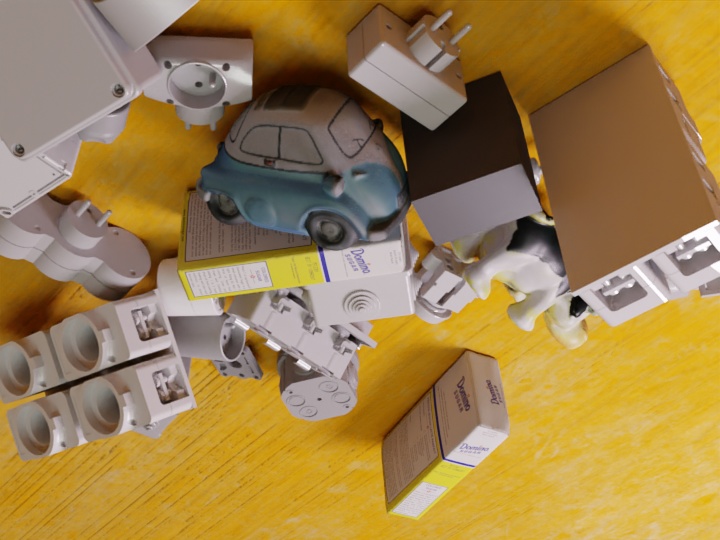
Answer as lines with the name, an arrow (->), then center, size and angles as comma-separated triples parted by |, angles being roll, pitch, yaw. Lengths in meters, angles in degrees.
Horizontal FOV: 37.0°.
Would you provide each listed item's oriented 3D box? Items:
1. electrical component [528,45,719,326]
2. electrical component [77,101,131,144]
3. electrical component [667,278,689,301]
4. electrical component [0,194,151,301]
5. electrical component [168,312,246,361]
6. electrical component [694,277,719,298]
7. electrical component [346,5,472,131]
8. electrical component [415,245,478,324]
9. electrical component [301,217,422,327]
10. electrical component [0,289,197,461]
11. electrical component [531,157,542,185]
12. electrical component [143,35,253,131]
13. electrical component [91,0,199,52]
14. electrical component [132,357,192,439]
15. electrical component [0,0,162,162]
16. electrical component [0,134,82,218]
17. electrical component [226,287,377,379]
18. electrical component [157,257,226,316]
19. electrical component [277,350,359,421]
electrical component -> 0.197, -0.061, 0.778 | 0.105, 0.186, 0.060 | -30, 132, 26
electrical component -> -0.189, -0.126, 0.784 | 0.043, 0.043, 0.062 | 12, 135, -17
electrical component -> 0.237, -0.021, 0.925 | 0.074, 0.052, 0.138 | -13, 137, 10
electrical component -> -0.231, -0.031, 0.878 | 0.138, 0.052, 0.074 | 28, 129, -30
electrical component -> -0.140, 0.060, 0.985 | 0.077, 0.043, 0.079 | 4, 173, 24
electrical component -> 0.304, -0.014, 0.927 | 0.042, 0.081, 0.063 | -8, 160, 5
electrical component -> 0.046, -0.155, 0.767 | 0.083, 0.047, 0.076 | 29, 129, -30
electrical component -> 0.073, 0.015, 0.958 | 0.066, 0.048, 0.055 | 25, 123, -28
electrical component -> 0.000, 0.000, 0.897 | 0.100, 0.099, 0.048 | -8, 125, 4
electrical component -> -0.241, 0.096, 0.937 | 0.186, 0.105, 0.060 | -20, 177, 36
electrical component -> 0.115, -0.075, 0.865 | 0.078, 0.040, 0.040 | -9, 137, 5
electrical component -> -0.117, -0.132, 0.782 | 0.077, 0.044, 0.079 | 1, 137, -6
electrical component -> -0.121, -0.186, 0.688 | 0.099, 0.099, 0.064 | -29, 126, 25
electrical component -> -0.198, 0.107, 0.999 | 0.061, 0.096, 0.061 | 26, 130, -24
electrical component -> -0.210, -0.146, 0.723 | 0.109, 0.056, 0.108 | -25, 106, 22
electrical component -> -0.263, -0.089, 0.811 | 0.096, 0.061, 0.062 | -25, 134, 32
electrical component -> -0.055, 0.045, 0.957 | 0.121, 0.063, 0.079 | 37, 165, -36
electrical component -> -0.146, 0.013, 0.933 | 0.047, 0.055, 0.055 | -5, 138, 7
electrical component -> -0.040, 0.105, 1.042 | 0.080, 0.051, 0.080 | -2, 138, -2
